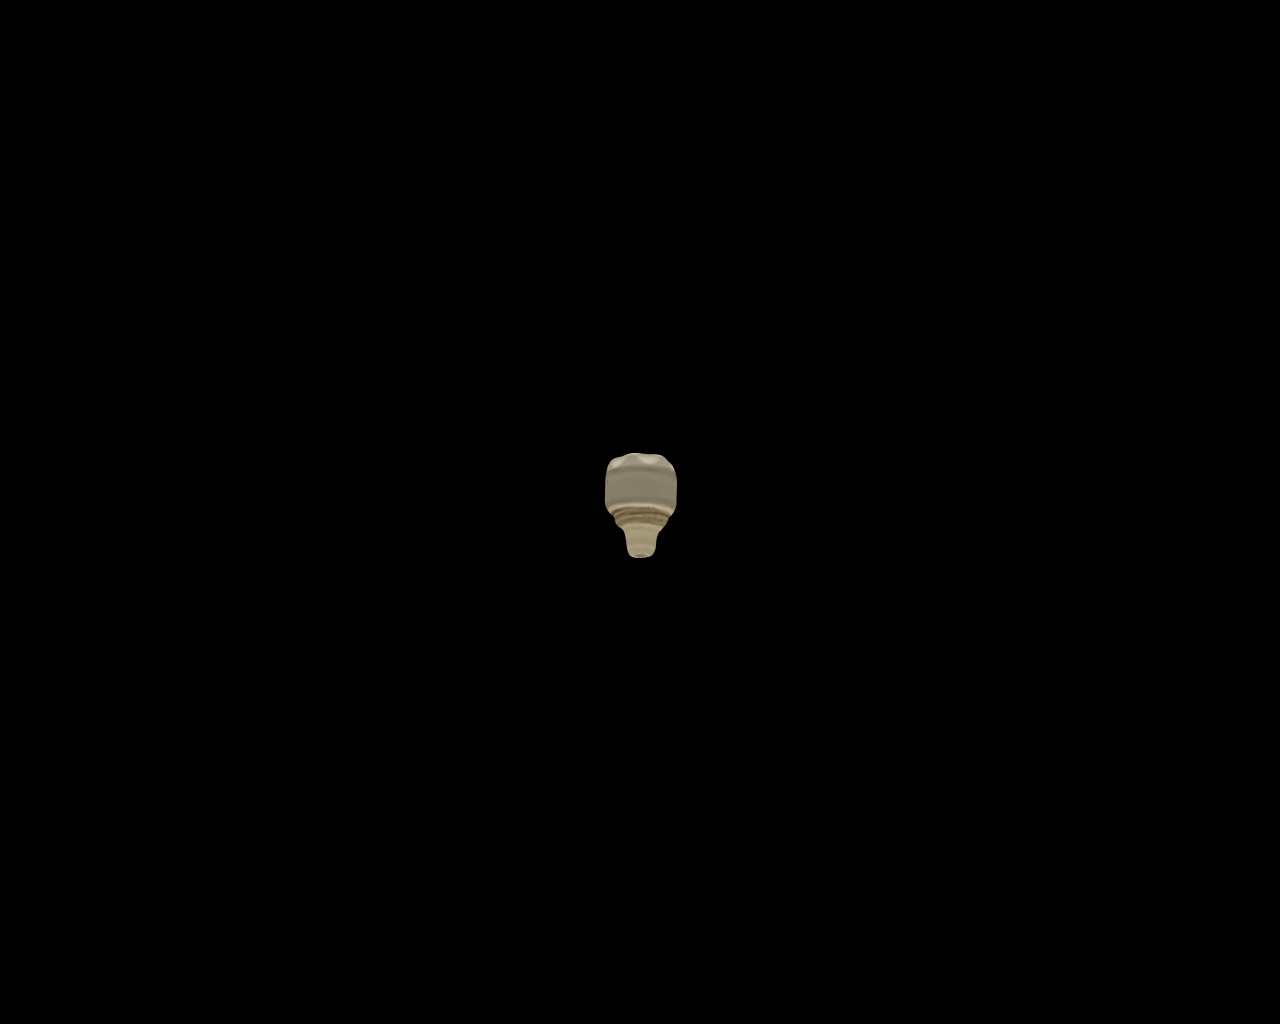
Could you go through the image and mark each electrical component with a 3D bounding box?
[{"bbox_3d":[0.001,-0.003,0.650,0.043,0.062,0.043,0,-14,0],"label":"electrical component"}]
